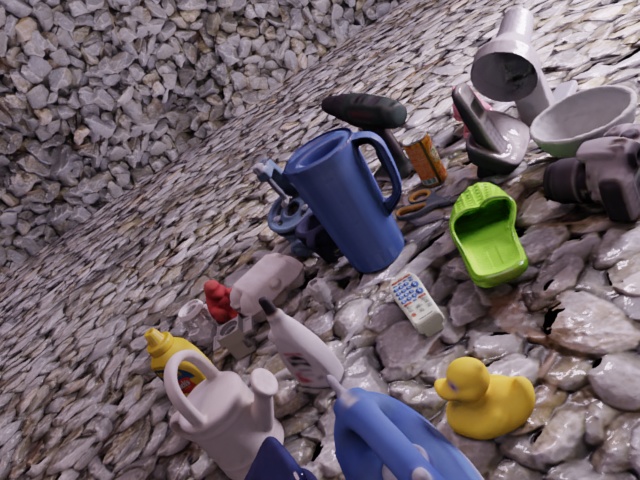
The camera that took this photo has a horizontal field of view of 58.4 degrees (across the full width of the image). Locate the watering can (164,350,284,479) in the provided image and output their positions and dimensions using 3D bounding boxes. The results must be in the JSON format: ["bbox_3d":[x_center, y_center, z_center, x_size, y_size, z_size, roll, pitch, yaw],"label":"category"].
[{"bbox_3d":[-0.132,0.221,0.767,0.173,0.194,0.100,-33,26,1],"label":"watering can"}]

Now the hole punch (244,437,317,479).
[{"bbox_3d":[-0.050,0.299,0.656,0.101,0.091,0.108,-41,27,-15],"label":"hole punch"}]

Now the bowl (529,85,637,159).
[{"bbox_3d":[0.440,-0.181,0.946,0.167,0.075,0.167,-26,26,15],"label":"bowl"}]

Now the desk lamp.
[{"bbox_3d":[0.385,-0.317,1.087,0.117,0.214,0.203,-7,36,43],"label":"desk lamp"}]

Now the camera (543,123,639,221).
[{"bbox_3d":[0.402,-0.106,0.828,0.136,0.101,0.143,1,42,50],"label":"camera"}]

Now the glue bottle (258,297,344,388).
[{"bbox_3d":[-0.038,0.144,0.817,0.078,0.173,0.037,-14,32,35],"label":"glue bottle"}]

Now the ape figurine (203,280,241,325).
[{"bbox_3d":[-0.199,0.119,1.143,0.075,0.092,0.078,-5,38,45],"label":"ape figurine"}]

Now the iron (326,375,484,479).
[{"bbox_3d":[0.089,0.227,0.560,0.119,0.142,0.257,-39,26,-12],"label":"iron"}]

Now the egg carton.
[{"bbox_3d":[-0.102,0.089,1.108,0.150,0.069,0.107,-44,27,-21],"label":"egg carton"}]

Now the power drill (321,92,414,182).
[{"bbox_3d":[0.116,-0.231,1.255,0.076,0.209,0.228,-45,28,-23],"label":"power drill"}]

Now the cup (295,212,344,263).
[{"bbox_3d":[0.010,0.004,1.098,0.091,0.095,0.118,-22,28,23],"label":"cup"}]

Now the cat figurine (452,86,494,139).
[{"bbox_3d":[0.319,-0.286,1.221,0.067,0.118,0.128,-17,30,31],"label":"cat figurine"}]

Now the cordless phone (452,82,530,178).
[{"bbox_3d":[0.306,-0.221,1.044,0.093,0.185,0.148,-12,33,37],"label":"cordless phone"}]

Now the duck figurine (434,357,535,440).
[{"bbox_3d":[0.177,0.165,0.633,0.104,0.086,0.077,-21,28,24],"label":"duck figurine"}]

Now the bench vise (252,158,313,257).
[{"bbox_3d":[-0.071,-0.093,1.218,0.121,0.220,0.207,-29,26,9],"label":"bench vise"}]
